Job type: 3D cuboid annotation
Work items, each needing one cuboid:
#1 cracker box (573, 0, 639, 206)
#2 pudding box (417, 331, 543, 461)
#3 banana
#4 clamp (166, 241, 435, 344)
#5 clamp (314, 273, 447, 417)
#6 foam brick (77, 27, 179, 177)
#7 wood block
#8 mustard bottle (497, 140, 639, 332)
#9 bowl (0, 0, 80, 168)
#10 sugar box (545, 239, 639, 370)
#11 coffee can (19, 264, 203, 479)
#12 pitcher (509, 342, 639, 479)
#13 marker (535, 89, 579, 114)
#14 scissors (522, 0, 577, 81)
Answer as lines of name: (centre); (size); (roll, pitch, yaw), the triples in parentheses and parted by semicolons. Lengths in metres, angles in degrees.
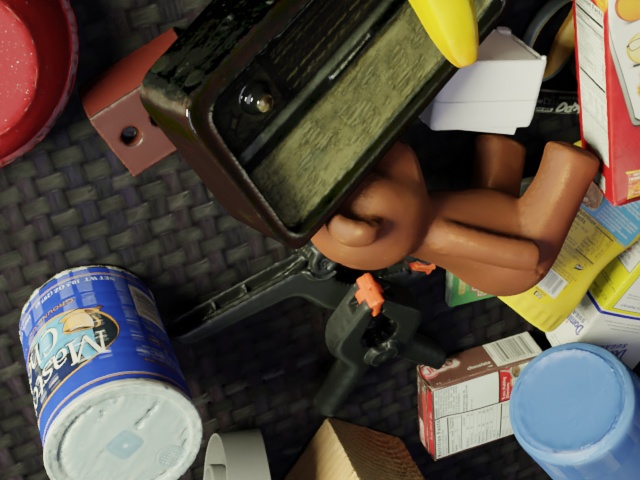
cracker box: (0.259, -0.145, 0.725); (0.164, 0.072, 0.214); (-15, 124, -3)
pudding box: (0.143, 0.140, 0.953); (0.113, 0.039, 0.090); (-14, 127, -12)
banana: (0.030, -0.166, 0.596); (0.197, 0.037, 0.069); (23, 95, -37)
clamp: (-0.005, 0.001, 0.800); (0.209, 0.036, 0.165); (-2, 121, -24)
clamp: (0.036, 0.086, 0.852); (0.120, 0.039, 0.171); (-32, 146, -4)
foam brick: (-0.108, -0.089, 0.688); (0.078, 0.051, 0.053); (-34, 128, 1)
wood block: (0.000, 0.270, 0.944); (0.090, 0.091, 0.206); (22, 111, -32)
mustard bottle: (0.211, -0.023, 0.843); (0.096, 0.058, 0.192); (37, 100, -23)
bowl: (-0.213, -0.104, 0.614); (0.161, 0.055, 0.162); (-10, 115, -22)
sugar box: (0.280, 0.036, 0.921); (0.093, 0.048, 0.176); (11, 129, -30)
coffee can: (-0.148, 0.097, 0.736); (0.102, 0.140, 0.103); (-11, 125, -16)
pitcher: (0.271, 0.180, 0.945); (0.149, 0.145, 0.242); (-53, 137, -4)
marker: (0.194, -0.107, 0.824); (0.121, 0.020, 0.020); (0, 121, -23)
scissors: (0.221, -0.196, 0.780); (0.096, 0.016, 0.202); (24, 110, -34)
